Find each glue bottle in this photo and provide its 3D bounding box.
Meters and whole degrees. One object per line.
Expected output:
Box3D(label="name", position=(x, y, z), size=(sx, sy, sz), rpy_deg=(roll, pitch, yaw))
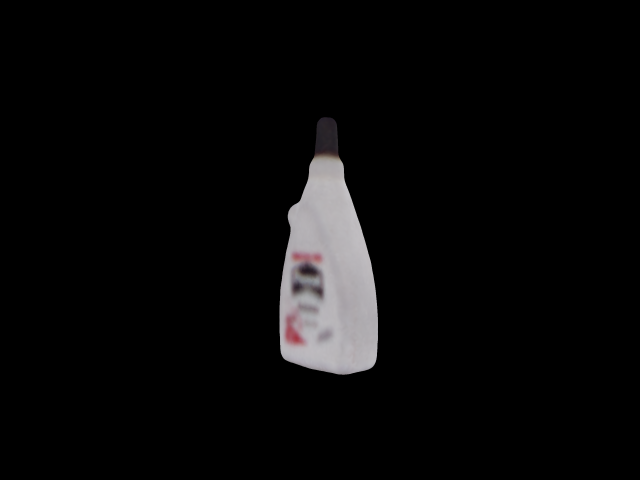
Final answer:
Box3D(label="glue bottle", position=(0.004, 0.001, 0.400), size=(0.037, 0.173, 0.077), rpy_deg=(0, 0, -43))
